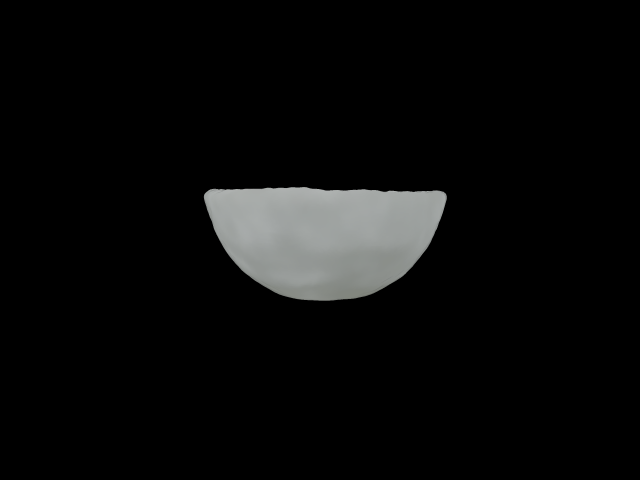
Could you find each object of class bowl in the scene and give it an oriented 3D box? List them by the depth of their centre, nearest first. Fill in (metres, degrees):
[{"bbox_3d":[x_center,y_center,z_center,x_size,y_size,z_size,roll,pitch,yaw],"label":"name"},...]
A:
[{"bbox_3d":[0.004,0.001,0.400,0.167,0.075,0.167,0,5,0],"label":"bowl"}]
